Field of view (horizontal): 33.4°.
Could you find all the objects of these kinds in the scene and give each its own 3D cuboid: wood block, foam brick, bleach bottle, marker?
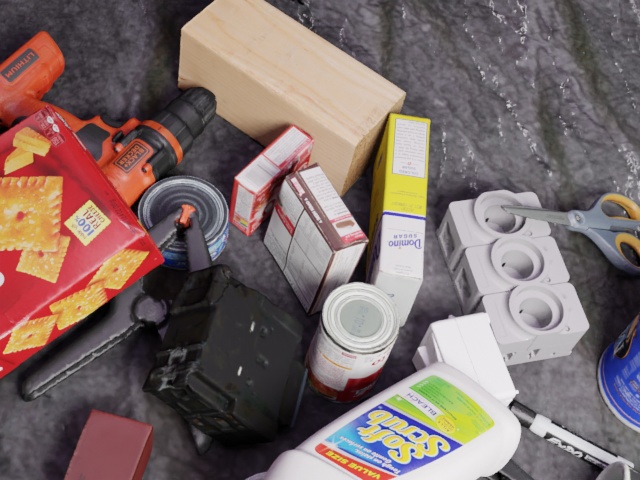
[{"bbox_3d":[-0.031,-0.148,1.050,0.206,0.091,0.090,35,60,12],"label":"wood block"},{"bbox_3d":[-0.169,0.184,0.846,0.053,0.051,0.078,17,57,2],"label":"foam brick"},{"bbox_3d":[0.044,0.171,0.782,0.103,0.068,0.250,39,34,24],"label":"bleach bottle"},{"bbox_3d":[0.215,0.175,0.935,0.121,0.020,0.020,28,58,8],"label":"marker"}]

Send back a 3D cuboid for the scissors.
[{"bbox_3d":[0.253,-0.002,1.009,0.201,0.016,0.096,-11,71,-42],"label":"scissors"}]

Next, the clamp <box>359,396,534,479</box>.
[{"bbox_3d":[0.102,0.192,0.895,0.171,0.039,0.120,6,63,-9],"label":"clamp"}]

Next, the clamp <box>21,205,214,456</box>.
[{"bbox_3d":[-0.136,0.073,0.911,0.164,0.036,0.210,24,72,2],"label":"clamp"}]

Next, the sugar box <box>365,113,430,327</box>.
[{"bbox_3d":[0.070,-0.019,0.986,0.048,0.093,0.176,10,57,-2],"label":"sugar box"}]

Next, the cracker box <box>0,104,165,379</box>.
[{"bbox_3d":[-0.265,0.010,0.889,0.213,0.072,0.164,-36,66,-8],"label":"cracker box"}]

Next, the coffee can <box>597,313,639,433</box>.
[{"bbox_3d":[0.315,0.098,0.926,0.102,0.140,0.103,4,58,-7],"label":"coffee can"}]

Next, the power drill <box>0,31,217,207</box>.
[{"bbox_3d":[-0.215,-0.120,1.021,0.188,0.057,0.184,34,60,11],"label":"power drill"}]

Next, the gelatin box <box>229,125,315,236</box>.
[{"bbox_3d":[-0.045,-0.056,1.001,0.030,0.073,0.089,37,60,13],"label":"gelatin box"}]

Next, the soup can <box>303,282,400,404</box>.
[{"bbox_3d":[0.026,0.088,0.907,0.068,0.102,0.068,4,58,-7],"label":"soup can"}]

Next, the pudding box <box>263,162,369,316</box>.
[{"bbox_3d":[-0.006,0.001,0.949,0.039,0.114,0.090,-22,66,-25],"label":"pudding box"}]

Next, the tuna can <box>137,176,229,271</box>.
[{"bbox_3d":[-0.126,-0.017,0.986,0.086,0.034,0.086,4,58,-6],"label":"tuna can"}]
